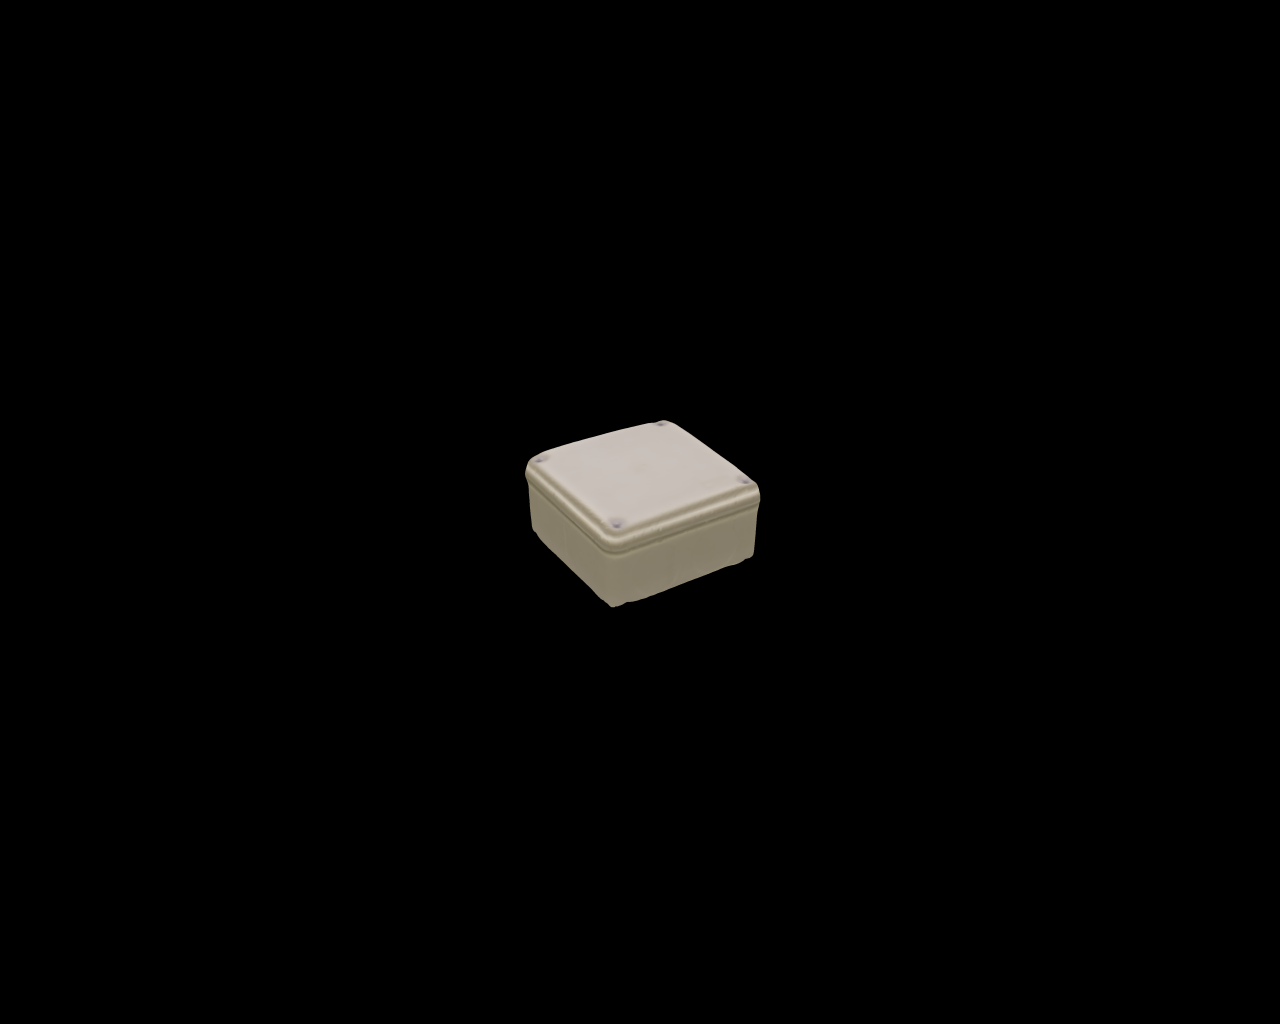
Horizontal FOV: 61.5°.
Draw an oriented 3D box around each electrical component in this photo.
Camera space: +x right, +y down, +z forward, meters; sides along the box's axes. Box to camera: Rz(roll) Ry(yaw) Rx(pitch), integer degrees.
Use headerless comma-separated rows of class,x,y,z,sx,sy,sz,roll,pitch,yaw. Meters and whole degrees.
electrical component,0.001,-0.003,0.650,0.109,0.056,0.109,-18,36,-27
